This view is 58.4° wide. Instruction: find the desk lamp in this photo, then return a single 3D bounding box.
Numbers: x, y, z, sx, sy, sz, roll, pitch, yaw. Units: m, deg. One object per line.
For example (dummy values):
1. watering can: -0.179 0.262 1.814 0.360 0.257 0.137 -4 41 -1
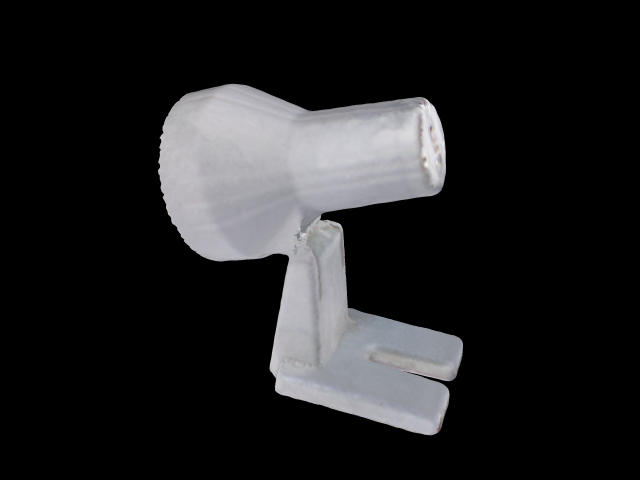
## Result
1. desk lamp: 0.004 0.001 0.400 0.202 0.214 0.118 11 32 18
